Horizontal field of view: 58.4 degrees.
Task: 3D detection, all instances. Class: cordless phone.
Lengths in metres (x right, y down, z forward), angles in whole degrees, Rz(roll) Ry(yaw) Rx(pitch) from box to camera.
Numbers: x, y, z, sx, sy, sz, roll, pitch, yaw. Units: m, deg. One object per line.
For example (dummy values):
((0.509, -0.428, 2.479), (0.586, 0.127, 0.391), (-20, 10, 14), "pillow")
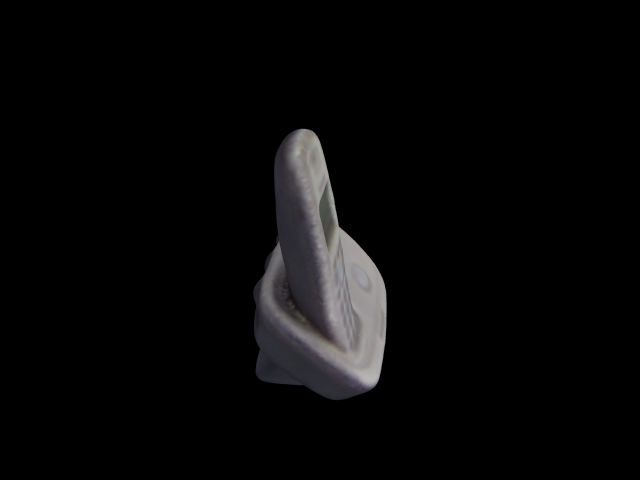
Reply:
((0.004, 0.001, 0.400), (0.094, 0.185, 0.147), (3, 32, 5), "cordless phone")
